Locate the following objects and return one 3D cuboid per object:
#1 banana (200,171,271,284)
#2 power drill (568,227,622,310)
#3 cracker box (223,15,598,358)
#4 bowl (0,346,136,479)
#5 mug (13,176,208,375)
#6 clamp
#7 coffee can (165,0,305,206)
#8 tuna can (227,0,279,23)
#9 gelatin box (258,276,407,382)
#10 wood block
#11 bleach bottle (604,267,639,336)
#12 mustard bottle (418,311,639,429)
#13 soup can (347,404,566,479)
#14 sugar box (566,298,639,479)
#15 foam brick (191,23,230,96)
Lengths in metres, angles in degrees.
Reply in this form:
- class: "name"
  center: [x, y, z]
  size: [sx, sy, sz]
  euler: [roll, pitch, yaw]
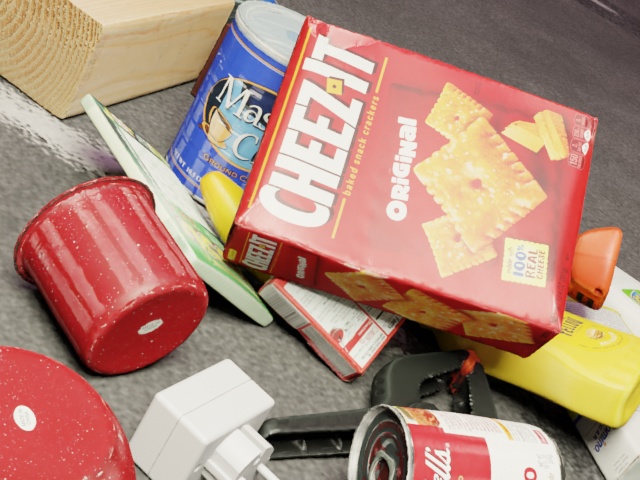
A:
- class: "banana"
  center: [-0.005, 0.018, 0.769]
  size: [0.197, 0.037, 0.069]
  euler: [24, 59, -20]
- class: "power drill"
  center: [0.130, 0.000, 0.813]
  size: [0.188, 0.057, 0.184]
  euler: [15, -4, 15]
- class: "cracker box"
  center: [0.064, -0.036, 0.701]
  size: [0.213, 0.072, 0.164]
  euler: [19, 66, -4]
- class: "bowl"
  center: [-0.149, 0.100, 0.499]
  size: [0.162, 0.055, 0.162]
  euler: [23, 29, -14]
- class: "mug"
  center: [-0.115, 0.028, 0.631]
  size: [0.081, 0.093, 0.117]
  euler: [52, -2, 26]
- class: "clamp"
  center: [0.055, 0.123, 0.680]
  size: [0.164, 0.036, 0.209]
  euler: [32, 31, 2]
- class: "coffee can"
  center: [-0.047, -0.100, 0.834]
  size: [0.102, 0.140, 0.103]
  euler: [24, 29, -14]
- class: "tuna can"
  center: [-0.079, -0.205, 1.037]
  size: [0.086, 0.086, 0.033]
  euler: [31, 29, 0]
- class: "gelatin box"
  center: [0.013, 0.040, 0.730]
  size: [0.089, 0.030, 0.073]
  euler: [46, 58, -6]
- class: "wood block"
  center: [-0.172, -0.179, 0.899]
  size: [0.091, 0.090, 0.205]
  euler: [36, 28, 10]
- class: "bleach bottle"
  center: [0.307, 0.091, 0.954]
  size: [0.102, 0.068, 0.251]
  euler: [3, 35, -50]
- class: "mustard bottle"
  center: [0.148, 0.073, 0.797]
  size: [0.192, 0.058, 0.096]
  euler: [21, 26, 25]
- class: "soup can"
  center: [0.075, 0.131, 0.590]
  size: [0.102, 0.069, 0.068]
  euler: [11, 33, -24]
- class: "sugar box"
  center: [0.234, 0.121, 0.849]
  size: [0.093, 0.048, 0.176]
  euler: [13, 36, -27]
- class: "foam brick"
  center: [-0.068, -0.149, 0.964]
  size: [0.053, 0.078, 0.051]
  euler: [46, 29, 26]
